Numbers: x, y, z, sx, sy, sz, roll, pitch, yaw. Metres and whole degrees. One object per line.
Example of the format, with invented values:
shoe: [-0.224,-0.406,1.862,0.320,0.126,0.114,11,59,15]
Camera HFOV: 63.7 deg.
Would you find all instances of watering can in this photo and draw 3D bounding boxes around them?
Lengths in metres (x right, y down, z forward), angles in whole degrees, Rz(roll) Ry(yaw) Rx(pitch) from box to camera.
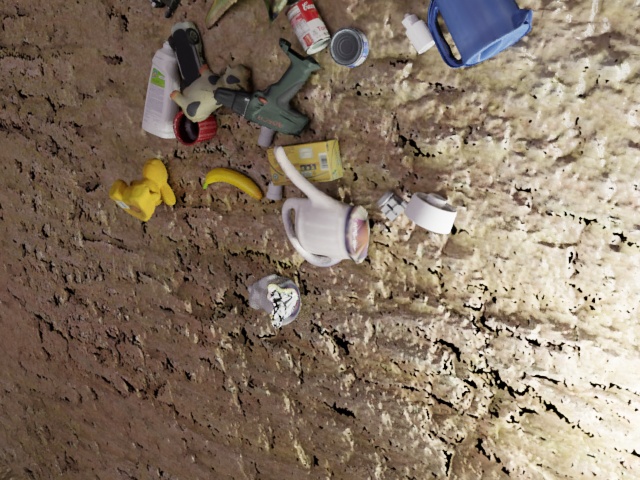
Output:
watering can: [0.004,-0.061,1.216,0.225,0.106,0.339,9,132,24]

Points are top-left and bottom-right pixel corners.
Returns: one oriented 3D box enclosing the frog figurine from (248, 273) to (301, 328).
frog figurine: [-0.126,0.159,1.402,0.159,0.124,0.136,5,122,65]

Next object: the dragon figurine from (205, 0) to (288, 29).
dragon figurine: [-0.154,-0.582,1.142,0.246,0.123,0.401,60,142,24]
